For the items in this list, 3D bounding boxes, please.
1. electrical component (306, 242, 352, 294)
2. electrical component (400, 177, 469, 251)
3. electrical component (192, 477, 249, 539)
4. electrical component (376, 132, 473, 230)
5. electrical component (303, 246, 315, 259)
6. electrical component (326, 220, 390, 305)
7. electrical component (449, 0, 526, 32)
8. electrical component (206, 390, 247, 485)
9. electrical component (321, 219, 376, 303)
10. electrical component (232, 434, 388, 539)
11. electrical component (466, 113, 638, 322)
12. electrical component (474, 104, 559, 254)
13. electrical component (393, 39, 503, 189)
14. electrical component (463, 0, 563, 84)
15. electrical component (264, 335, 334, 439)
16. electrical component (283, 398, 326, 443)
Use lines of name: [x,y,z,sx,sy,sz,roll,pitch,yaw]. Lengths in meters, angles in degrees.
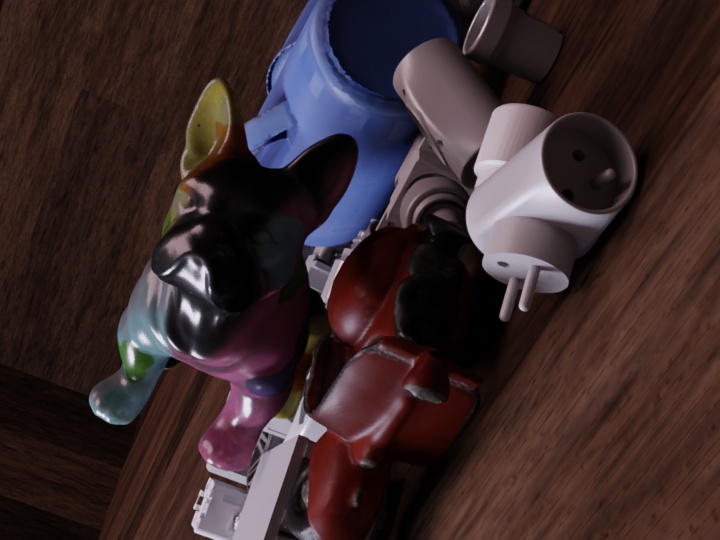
electrical component: [-0.021,-0.008,0.920,0.063,0.042,0.081,-67,11,-5]
electrical component: [0.047,-0.028,0.619,0.062,0.043,0.043,-107,40,-72]
electrical component: [-0.093,0.187,0.813,0.081,0.064,0.042,164,127,-76]
electrical component: [0.046,-0.054,0.684,0.081,0.042,0.063,-62,9,25]
electrical component: [-0.055,0.010,1.033,0.099,0.048,0.099,-82,18,-53]
electrical component: [0.009,0.019,0.708,0.079,0.044,0.077,-85,20,-57]
electrical component: [0.086,-0.197,0.753,0.080,0.051,0.080,-157,90,-80]
electrical component: [-0.101,0.144,0.979,0.055,0.050,0.089,125,164,-48]
electrical component: [0.000,0.000,0.802,0.040,0.040,0.078,169,123,-77]
electrical component: [-0.039,0.174,0.575,0.089,0.062,0.150,138,153,-66]
electrical component: [0.075,-0.016,0.452,0.077,0.044,0.079,138,152,-67]
electrical component: [0.075,-0.044,0.522,0.040,0.040,0.078,147,144,-72]
electrical component: [0.060,-0.080,0.611,0.044,0.077,0.079,-34,-28,4]
electrical component: [0.088,-0.132,0.620,0.040,0.046,0.040,-157,90,-80]
electrical component: [-0.032,0.079,0.770,0.055,0.050,0.089,-84,19,-59]
electrical component: [-0.014,0.083,0.691,0.079,0.043,0.077,-85,20,-60]
